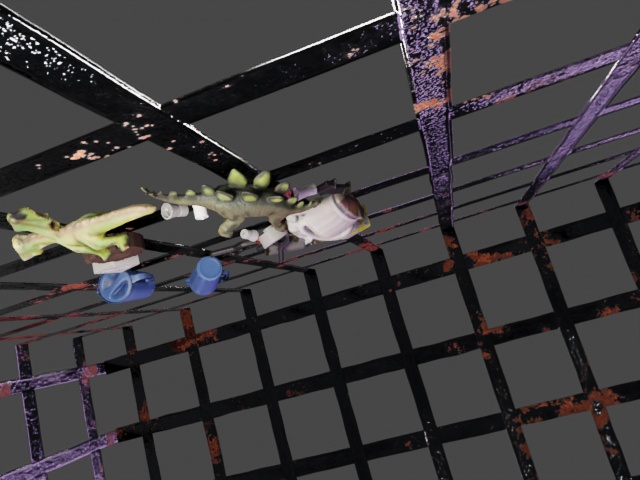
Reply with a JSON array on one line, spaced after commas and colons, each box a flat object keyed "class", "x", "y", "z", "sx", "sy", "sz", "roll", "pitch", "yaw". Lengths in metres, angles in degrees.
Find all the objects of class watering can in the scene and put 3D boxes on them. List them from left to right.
[{"class": "watering can", "x": 0.005, "y": -0.087, "z": 1.727, "sx": 0.221, "sy": 0.106, "sz": 0.344, "roll": -35, "pitch": -39, "yaw": 28}]

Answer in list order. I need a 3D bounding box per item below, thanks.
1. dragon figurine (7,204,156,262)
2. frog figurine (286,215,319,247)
[{"class": "dragon figurine", "x": -0.584, "y": -0.030, "z": 1.194, "sx": 0.405, "sy": 0.124, "sz": 0.242, "roll": -25, "pitch": -22, "yaw": 38}, {"class": "frog figurine", "x": -0.065, "y": -0.062, "z": 1.893, "sx": 0.157, "sy": 0.125, "sz": 0.136, "roll": 38, "pitch": -28, "yaw": -29}]
